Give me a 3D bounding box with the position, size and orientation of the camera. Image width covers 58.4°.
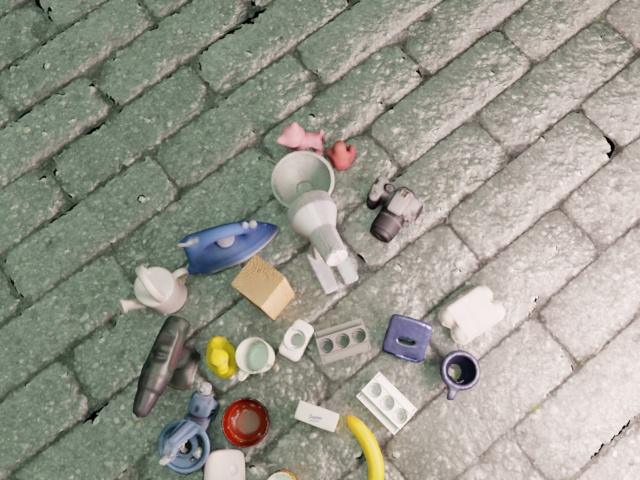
[{"bbox_3d":[0.173,-0.074,1.459,0.143,0.101,0.137,32,78,11],"label":"camera"}]

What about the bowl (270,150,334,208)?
[{"bbox_3d":[-0.044,-0.145,1.503,0.167,0.075,0.167,-1,74,3],"label":"bowl"}]

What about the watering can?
[{"bbox_3d":[-0.401,0.121,1.383,0.100,0.194,0.173,33,78,11],"label":"watering can"}]

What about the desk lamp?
[{"bbox_3d":[0.013,0.005,1.386,0.118,0.213,0.203,-26,74,-4],"label":"desk lamp"}]

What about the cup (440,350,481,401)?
[{"bbox_3d":[0.318,0.321,1.344,0.091,0.095,0.118,21,76,9],"label":"cup"}]

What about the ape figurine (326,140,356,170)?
[{"bbox_3d":[0.054,-0.232,1.514,0.077,0.092,0.076,8,75,5],"label":"ape figurine"}]

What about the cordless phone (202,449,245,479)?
[{"bbox_3d":[-0.225,0.543,1.260,0.094,0.185,0.147,-4,74,2],"label":"cordless phone"}]

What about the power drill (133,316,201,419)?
[{"bbox_3d":[-0.348,0.295,1.324,0.075,0.208,0.230,13,75,7],"label":"power drill"}]

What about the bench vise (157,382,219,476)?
[{"bbox_3d":[-0.308,0.424,1.280,0.121,0.220,0.207,-1,74,3],"label":"bench vise"}]

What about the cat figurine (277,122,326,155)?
[{"bbox_3d":[-0.049,-0.274,1.518,0.127,0.118,0.067,-3,74,2],"label":"cat figurine"}]

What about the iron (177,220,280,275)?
[{"bbox_3d":[-0.231,-0.007,1.439,0.258,0.141,0.118,-21,74,-3],"label":"iron"}]

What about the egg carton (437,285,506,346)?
[{"bbox_3d":[0.367,0.180,1.394,0.150,0.069,0.107,-33,75,-7],"label":"egg carton"}]

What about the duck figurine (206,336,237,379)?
[{"bbox_3d":[-0.244,0.282,1.386,0.077,0.086,0.104,-22,74,-3],"label":"duck figurine"}]

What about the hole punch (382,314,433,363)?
[{"bbox_3d":[0.210,0.238,1.374,0.108,0.091,0.101,16,76,7],"label":"hole punch"}]
